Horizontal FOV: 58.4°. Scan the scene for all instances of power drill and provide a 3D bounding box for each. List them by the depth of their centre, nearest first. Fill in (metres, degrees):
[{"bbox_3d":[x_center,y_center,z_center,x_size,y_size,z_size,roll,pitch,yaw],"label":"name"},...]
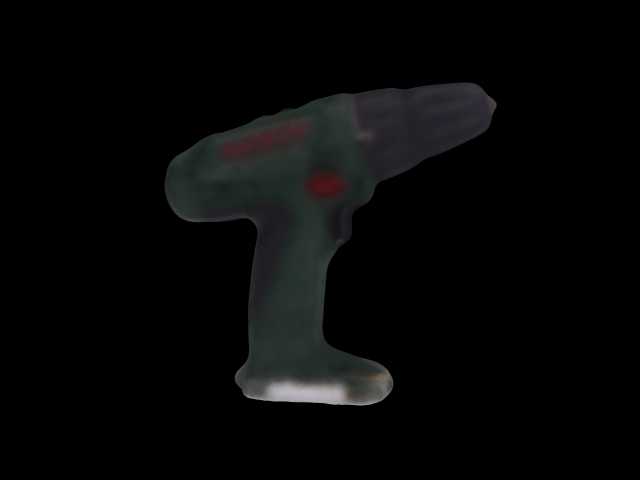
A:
[{"bbox_3d":[0.004,0.001,0.400,0.229,0.208,0.076,0,0,13],"label":"power drill"}]
